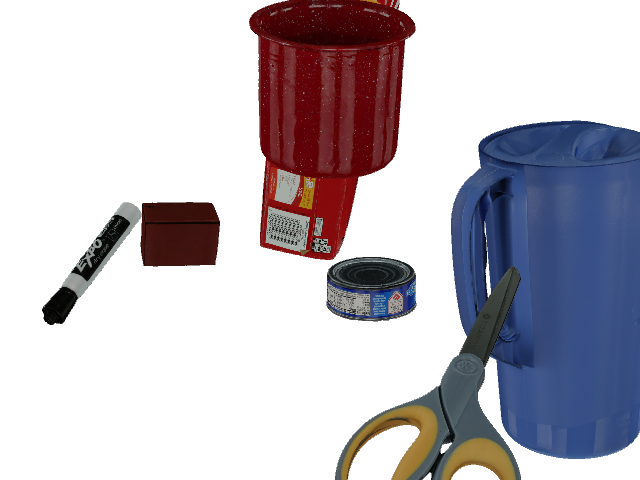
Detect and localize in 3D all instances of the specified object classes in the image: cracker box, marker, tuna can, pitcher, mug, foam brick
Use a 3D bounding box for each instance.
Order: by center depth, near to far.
[{"bbox_3d":[0.009,-0.092,0.624,0.093,0.081,0.117,11,30,16],"label":"mug"},{"bbox_3d":[0.180,0.039,0.801,0.149,0.243,0.145,0,19,12],"label":"pitcher"},{"bbox_3d":[-0.176,0.018,0.824,0.020,0.020,0.121,0,44,35],"label":"marker"},{"bbox_3d":[0.012,-0.116,0.869,0.072,0.213,0.164,13,-41,5],"label":"cracker box"},{"bbox_3d":[0.048,0.045,1.011,0.086,0.034,0.086,-1,19,0],"label":"tuna can"},{"bbox_3d":[-0.149,-0.007,1.122,0.078,0.051,0.053,-1,25,-13],"label":"foam brick"}]

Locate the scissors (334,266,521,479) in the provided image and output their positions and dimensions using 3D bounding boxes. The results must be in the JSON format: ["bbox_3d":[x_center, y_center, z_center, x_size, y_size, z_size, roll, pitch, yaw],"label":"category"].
[{"bbox_3d":[0.087,0.082,0.550,0.096,0.016,0.201,26,46,31],"label":"scissors"}]
